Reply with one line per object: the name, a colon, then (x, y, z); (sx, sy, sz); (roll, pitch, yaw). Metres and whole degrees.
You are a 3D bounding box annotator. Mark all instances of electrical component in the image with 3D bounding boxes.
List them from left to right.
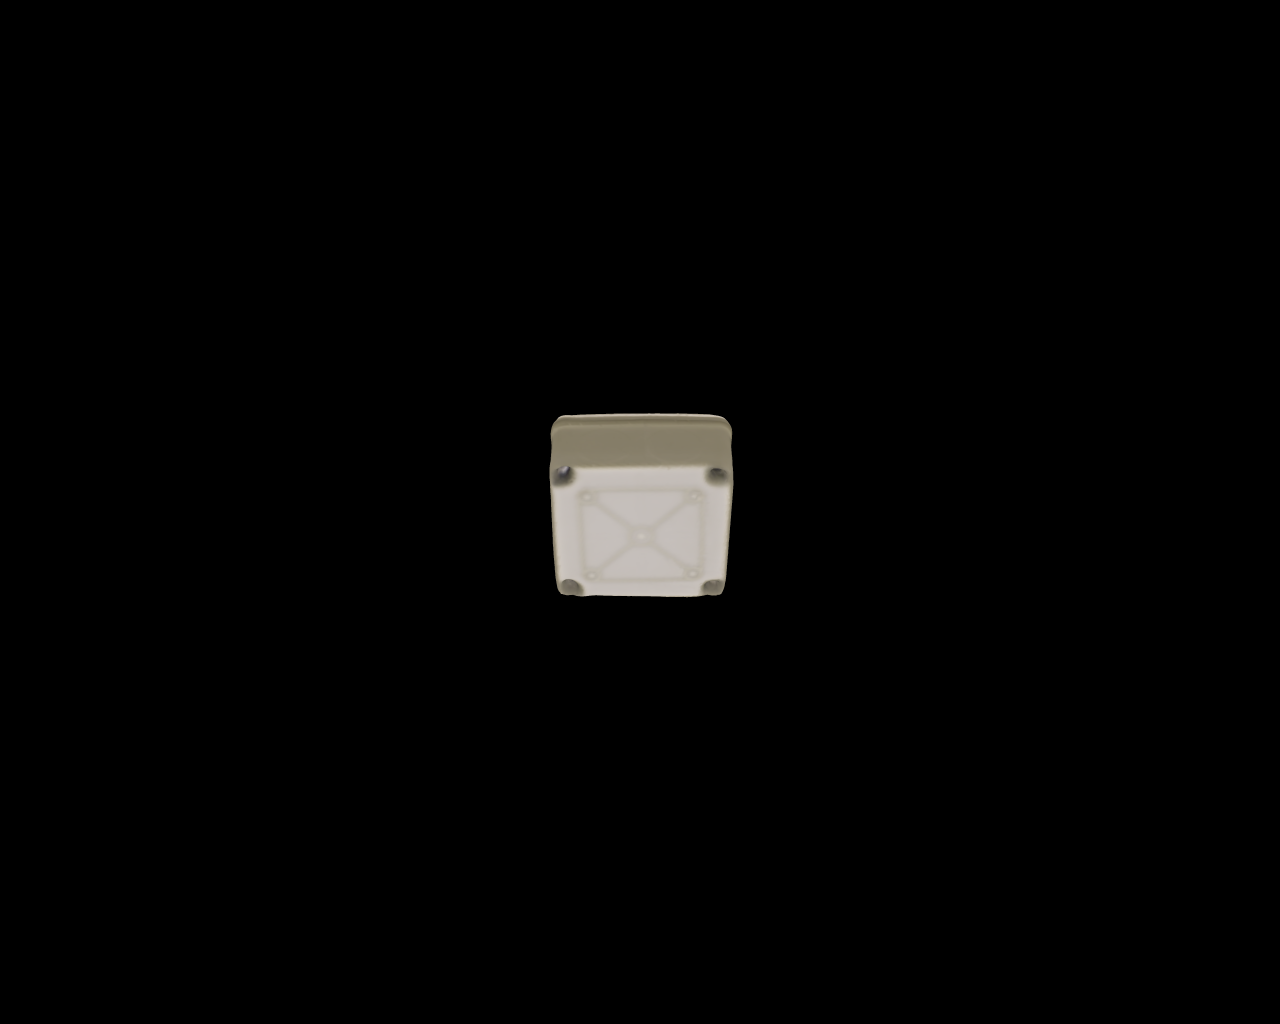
electrical component: (0.001, -0.003, 0.650); (0.109, 0.108, 0.056); (0, 40, 0)
